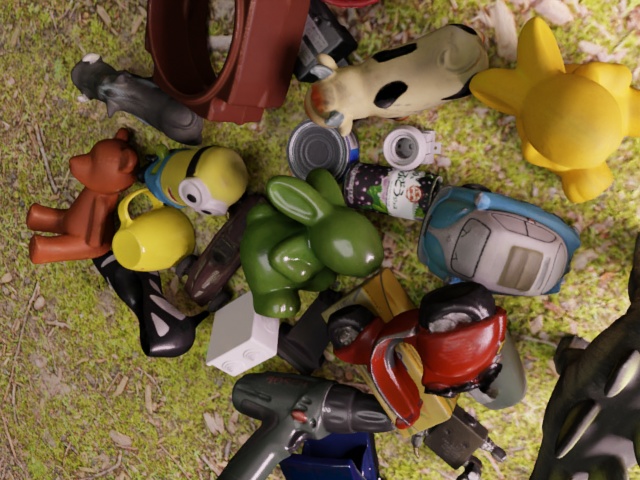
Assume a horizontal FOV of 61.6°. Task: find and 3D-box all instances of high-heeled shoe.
[{"bbox_3d":[-0.273,0.089,0.766,0.249,0.145,0.086,22,110,18],"label":"high-heeled shoe"}]

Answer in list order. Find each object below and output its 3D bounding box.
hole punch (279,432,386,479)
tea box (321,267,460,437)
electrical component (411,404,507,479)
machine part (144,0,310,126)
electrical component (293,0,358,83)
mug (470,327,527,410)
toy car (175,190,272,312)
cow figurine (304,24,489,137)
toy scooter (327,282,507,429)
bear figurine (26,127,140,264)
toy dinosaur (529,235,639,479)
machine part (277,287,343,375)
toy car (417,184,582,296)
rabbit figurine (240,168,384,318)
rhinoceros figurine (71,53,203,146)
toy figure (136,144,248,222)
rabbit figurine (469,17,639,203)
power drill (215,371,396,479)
[{"bbox_3d":[0.015,0.305,0.712,0.142,0.092,0.115,-6,103,23],"label":"hole punch"},{"bbox_3d":[0.089,0.126,0.627,0.068,0.098,0.169,-38,86,28],"label":"tea box"},{"bbox_3d":[0.161,0.248,0.650,0.102,0.045,0.078,45,118,10],"label":"electrical component"},{"bbox_3d":[-0.115,-0.248,0.609,0.201,0.087,0.201,38,124,34],"label":"machine part"},{"bbox_3d":[0.001,-0.214,0.619,0.075,0.048,0.119,-31,86,29],"label":"electrical component"},{"bbox_3d":[0.181,0.136,0.585,0.081,0.109,0.107,-33,100,24],"label":"mug"},{"bbox_3d":[-0.130,0.019,0.735,0.089,0.053,0.202,46,115,6],"label":"toy car"},{"bbox_3d":[0.073,-0.159,0.552,0.195,0.127,0.085,-12,94,25],"label":"cow figurine"},{"bbox_3d":[0.100,0.119,0.524,0.184,0.075,0.135,-16,95,31],"label":"toy scooter"},{"bbox_3d":[-0.338,-0.067,0.773,0.120,0.132,0.195,57,132,41],"label":"bear figurine"},{"bbox_3d":[0.264,0.149,0.492,0.105,0.198,0.470,26,110,22],"label":"toy dinosaur"},{"bbox_3d":[-0.011,0.120,0.707,0.084,0.039,0.138,45,120,15],"label":"machine part"},{"bbox_3d":[0.182,0.014,0.537,0.162,0.103,0.109,18,110,2],"label":"toy car"},{"bbox_3d":[-0.001,-0.002,0.613,0.170,0.121,0.159,-10,96,42],"label":"rabbit figurine"},{"bbox_3d":[-0.234,-0.181,0.705,0.190,0.112,0.073,27,115,9],"label":"rhinoceros figurine"},{"bbox_3d":[-0.169,-0.083,0.697,0.180,0.082,0.089,16,89,47],"label":"toy figure"},{"bbox_3d":[0.219,-0.115,0.467,0.162,0.173,0.122,48,121,4],"label":"rabbit figurine"},{"bbox_3d":[-0.040,0.251,0.644,0.232,0.207,0.085,8,143,36],"label":"power drill"}]
